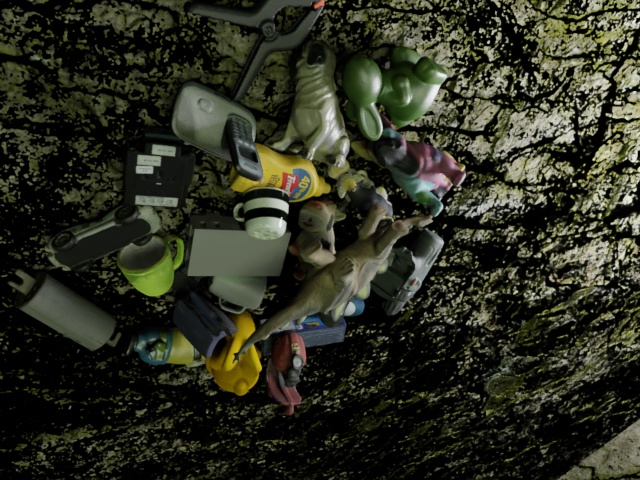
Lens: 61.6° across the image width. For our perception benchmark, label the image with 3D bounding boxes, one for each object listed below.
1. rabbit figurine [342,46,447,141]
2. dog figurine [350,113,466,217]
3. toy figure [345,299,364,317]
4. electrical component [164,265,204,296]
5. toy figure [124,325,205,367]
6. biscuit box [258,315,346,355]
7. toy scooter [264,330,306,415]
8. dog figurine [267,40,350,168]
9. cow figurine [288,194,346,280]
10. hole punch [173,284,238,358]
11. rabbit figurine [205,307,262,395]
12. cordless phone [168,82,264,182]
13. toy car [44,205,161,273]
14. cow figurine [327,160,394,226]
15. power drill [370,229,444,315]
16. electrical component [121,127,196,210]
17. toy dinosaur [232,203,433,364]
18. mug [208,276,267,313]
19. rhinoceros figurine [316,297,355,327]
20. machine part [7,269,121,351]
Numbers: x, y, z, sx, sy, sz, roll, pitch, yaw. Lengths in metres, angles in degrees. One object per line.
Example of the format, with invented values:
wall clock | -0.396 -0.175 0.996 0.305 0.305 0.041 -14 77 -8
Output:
rabbit figurine | 0.101 -0.263 0.927 0.170 0.121 0.159 2 131 -34
dog figurine | 0.171 -0.159 1.054 0.219 0.191 0.108 36 111 -2
toy figure | 0.029 0.140 1.233 0.154 0.058 0.064 12 79 -28
electrical component | -0.277 0.083 1.080 0.094 0.021 0.063 -41 129 8
toy figure | -0.312 0.219 1.126 0.180 0.082 0.089 16 118 -29
biscuit box | -0.041 0.212 1.249 0.203 0.059 0.062 -5 124 -19
toy scooter | -0.072 0.295 1.169 0.075 0.135 0.183 6 119 -24
dog figurine | 0.010 -0.233 0.939 0.172 0.121 0.190 -1 111 -62
cow figurine | -0.002 -0.003 1.085 0.127 0.086 0.194 -53 153 -31
hole punch | -0.236 0.167 1.068 0.092 0.142 0.115 -41 166 -9
rabbit figurine | -0.184 0.237 1.165 0.122 0.162 0.173 6 104 -13
cordless phone | -0.163 -0.159 0.850 0.146 0.184 0.088 22 117 -34
toy car | -0.382 -0.007 0.951 0.202 0.056 0.073 -24 136 -4
cow figurine | 0.080 -0.089 1.061 0.068 0.098 0.167 -41 130 16
power drill | 0.185 0.085 1.196 0.207 0.086 0.232 7 117 -60
electrical component | -0.274 -0.121 0.912 0.115 0.058 0.134 3 122 -27
toy dinosaur | 0.027 0.076 1.016 0.471 0.105 0.198 -29 148 -17
mug | -0.177 0.098 1.104 0.107 0.081 0.109 20 120 -20
rhinoceros figurine | 0.057 0.101 1.174 0.112 0.073 0.190 39 76 -15
machine part | -0.469 0.134 0.999 0.079 0.079 0.243 -36 130 5
